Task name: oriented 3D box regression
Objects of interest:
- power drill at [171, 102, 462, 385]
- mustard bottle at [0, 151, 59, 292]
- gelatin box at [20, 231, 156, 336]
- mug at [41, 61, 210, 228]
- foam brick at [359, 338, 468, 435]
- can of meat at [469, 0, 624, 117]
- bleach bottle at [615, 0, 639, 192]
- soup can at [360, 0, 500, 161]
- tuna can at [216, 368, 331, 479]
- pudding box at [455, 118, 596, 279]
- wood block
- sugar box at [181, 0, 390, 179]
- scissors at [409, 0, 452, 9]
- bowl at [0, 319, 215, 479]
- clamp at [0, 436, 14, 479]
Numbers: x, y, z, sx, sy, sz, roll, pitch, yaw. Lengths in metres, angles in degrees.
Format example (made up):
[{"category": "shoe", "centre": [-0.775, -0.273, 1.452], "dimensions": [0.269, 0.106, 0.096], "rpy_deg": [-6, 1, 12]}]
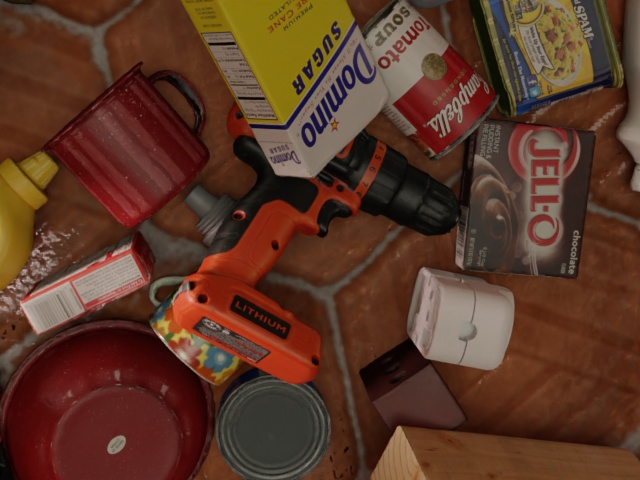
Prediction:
[{"category": "power drill", "centre": [-0.005, 0.001, 0.738], "dimensions": [0.184, 0.057, 0.187], "rpy_deg": [27, 63, -7]}, {"category": "mustard bottle", "centre": [-0.259, 0.007, 0.744], "dimensions": [0.191, 0.058, 0.096], "rpy_deg": [-42, 67, -6]}, {"category": "gelatin box", "centre": [-0.162, 0.030, 0.758], "dimensions": [0.089, 0.073, 0.030], "rpy_deg": [-26, 101, -2]}, {"category": "mug", "centre": [-0.125, -0.071, 0.746], "dimensions": [0.081, 0.093, 0.117], "rpy_deg": [49, 56, -14]}, {"category": "foam brick", "centre": [0.067, 0.114, 0.787], "dimensions": [0.053, 0.078, 0.051], "rpy_deg": [-33, 101, 0]}, {"category": "can of meat", "centre": [0.160, -0.146, 0.767], "dimensions": [0.084, 0.057, 0.102], "rpy_deg": [-17, 99, 0]}, {"category": "bleach bottle", "centre": [0.260, -0.158, 0.772], "dimensions": [0.102, 0.068, 0.251], "rpy_deg": [10, 100, -5]}, {"category": "soup can", "centre": [0.068, -0.115, 0.758], "dimensions": [0.068, 0.068, 0.102], "rpy_deg": [-45, 99, 3]}, {"category": "tuna can", "centre": [-0.036, 0.139, 0.804], "dimensions": [0.086, 0.034, 0.086], "rpy_deg": [-1, 98, -5]}, {"category": "pudding box", "centre": [0.150, -0.031, 0.792], "dimensions": [0.090, 0.039, 0.113], "rpy_deg": [5, 98, -6]}, {"category": "wood block", "centre": [0.142, 0.202, 0.758], "dimensions": [0.205, 0.090, 0.091], "rpy_deg": [10, 121, -25]}, {"category": "sugar box", "centre": [-0.026, -0.135, 0.676], "dimensions": [0.093, 0.048, 0.176], "rpy_deg": [-47, 122, -27]}, {"category": "scissors", "centre": [0.114, -0.240, 0.762], "dimensions": [0.096, 0.016, 0.201], "rpy_deg": [30, 67, 26]}, {"category": "bowl", "centre": [-0.149, 0.141, 0.768], "dimensions": [0.162, 0.055, 0.162], "rpy_deg": [-3, 100, -18]}, {"category": "clamp", "centre": [-0.276, 0.202, 0.771], "dimensions": [0.120, 0.039, 0.172], "rpy_deg": [16, 117, -9]}]
